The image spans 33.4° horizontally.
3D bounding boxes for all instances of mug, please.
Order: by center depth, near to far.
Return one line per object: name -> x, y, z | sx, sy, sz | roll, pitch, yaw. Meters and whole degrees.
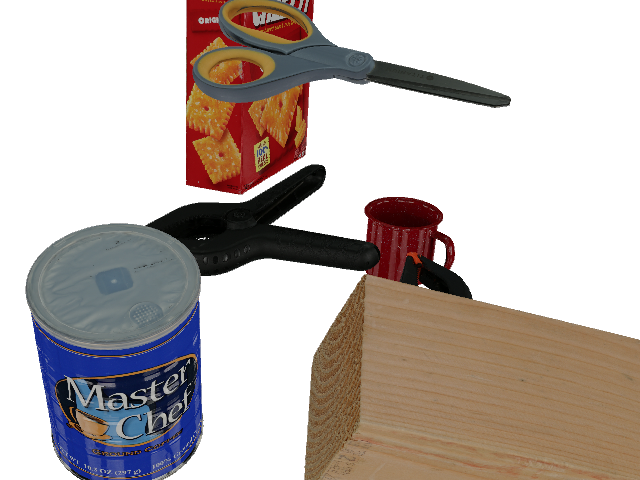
mug -> 0.106, 0.006, 1.263 | 0.117, 0.081, 0.093 | 18, 28, 27

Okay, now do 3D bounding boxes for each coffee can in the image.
coffee can -> -0.126, 0.074, 0.678 | 0.103, 0.140, 0.103 | 2, 42, -2

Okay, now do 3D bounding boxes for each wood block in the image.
wood block -> 0.103, 0.099, 0.569 | 0.206, 0.091, 0.090 | 14, -40, -12

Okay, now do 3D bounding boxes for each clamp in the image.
clamp -> -0.067, -0.013, 0.933 | 0.210, 0.036, 0.164 | -7, 32, -8
clamp -> 0.137, 0.078, 1.079 | 0.120, 0.171, 0.039 | 0, -45, -19

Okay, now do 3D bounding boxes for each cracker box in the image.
cracker box -> -0.066, -0.170, 1.057 | 0.072, 0.214, 0.164 | 11, 21, 20

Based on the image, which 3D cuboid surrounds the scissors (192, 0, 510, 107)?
scissors -> 0.005, -0.097, 0.651 | 0.202, 0.096, 0.016 | 31, -28, 28
